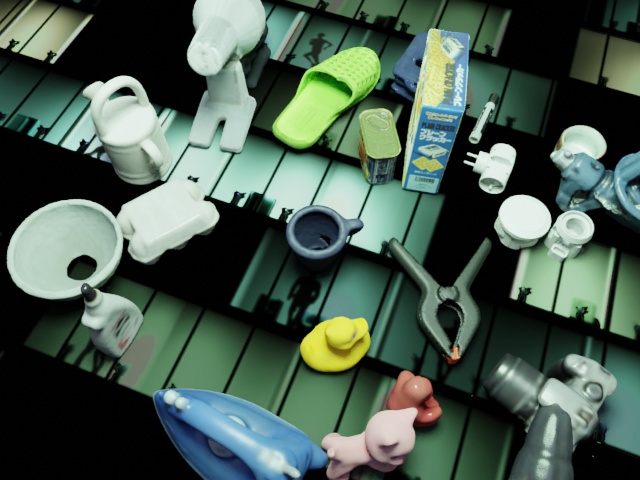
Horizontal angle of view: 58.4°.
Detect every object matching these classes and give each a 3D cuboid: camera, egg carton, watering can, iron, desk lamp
[{"bbox_3d":[0.304,0.203,0.771,0.136,0.101,0.143,37,67,18],"label":"camera"},{"bbox_3d":[-0.242,-0.031,0.908,0.150,0.069,0.107,-32,66,-16],"label":"egg carton"},{"bbox_3d":[-0.315,-0.186,0.920,0.172,0.194,0.101,21,63,11],"label":"watering can"},{"bbox_3d":[-0.122,0.244,0.720,0.258,0.141,0.119,26,64,13],"label":"iron"},{"bbox_3d":[-0.163,-0.294,0.970,0.118,0.213,0.203,8,62,4],"label":"desk lamp"}]

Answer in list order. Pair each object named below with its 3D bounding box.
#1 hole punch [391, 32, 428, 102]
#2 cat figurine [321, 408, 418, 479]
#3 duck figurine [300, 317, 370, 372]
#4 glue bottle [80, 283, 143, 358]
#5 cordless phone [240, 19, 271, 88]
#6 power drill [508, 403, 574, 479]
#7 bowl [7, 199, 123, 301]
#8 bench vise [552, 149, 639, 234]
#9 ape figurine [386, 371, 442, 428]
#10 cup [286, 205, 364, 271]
[{"bbox_3d":[0.197,-0.310,1.052,0.108,0.091,0.101,35,67,17],"label":"hole punch"},{"bbox_3d":[0.066,0.259,0.728,0.128,0.118,0.067,-13,62,-7],"label":"cat figurine"},{"bbox_3d":[0.023,0.140,0.810,0.104,0.086,0.077,-17,63,-9],"label":"duck figurine"},{"bbox_3d":[-0.291,0.100,0.778,0.037,0.173,0.078,17,63,9],"label":"glue bottle"},{"bbox_3d":[-0.150,-0.381,1.033,0.094,0.185,0.147,10,62,5],"label":"cordless phone"},{"bbox_3d":[0.220,0.316,0.648,0.075,0.208,0.230,15,62,8],"label":"power drill"},{"bbox_3d":[-0.376,0.026,0.873,0.167,0.075,0.167,0,62,0],"label":"bowl"},{"bbox_3d":[0.466,-0.092,0.865,0.207,0.220,0.121,10,62,5],"label":"bench vise"},{"bbox_3d":[0.128,0.210,0.770,0.076,0.092,0.077,-13,62,-8],"label":"ape figurine"},{"bbox_3d":[0.008,0.003,0.879,0.118,0.095,0.091,-14,62,-8],"label":"cup"}]
